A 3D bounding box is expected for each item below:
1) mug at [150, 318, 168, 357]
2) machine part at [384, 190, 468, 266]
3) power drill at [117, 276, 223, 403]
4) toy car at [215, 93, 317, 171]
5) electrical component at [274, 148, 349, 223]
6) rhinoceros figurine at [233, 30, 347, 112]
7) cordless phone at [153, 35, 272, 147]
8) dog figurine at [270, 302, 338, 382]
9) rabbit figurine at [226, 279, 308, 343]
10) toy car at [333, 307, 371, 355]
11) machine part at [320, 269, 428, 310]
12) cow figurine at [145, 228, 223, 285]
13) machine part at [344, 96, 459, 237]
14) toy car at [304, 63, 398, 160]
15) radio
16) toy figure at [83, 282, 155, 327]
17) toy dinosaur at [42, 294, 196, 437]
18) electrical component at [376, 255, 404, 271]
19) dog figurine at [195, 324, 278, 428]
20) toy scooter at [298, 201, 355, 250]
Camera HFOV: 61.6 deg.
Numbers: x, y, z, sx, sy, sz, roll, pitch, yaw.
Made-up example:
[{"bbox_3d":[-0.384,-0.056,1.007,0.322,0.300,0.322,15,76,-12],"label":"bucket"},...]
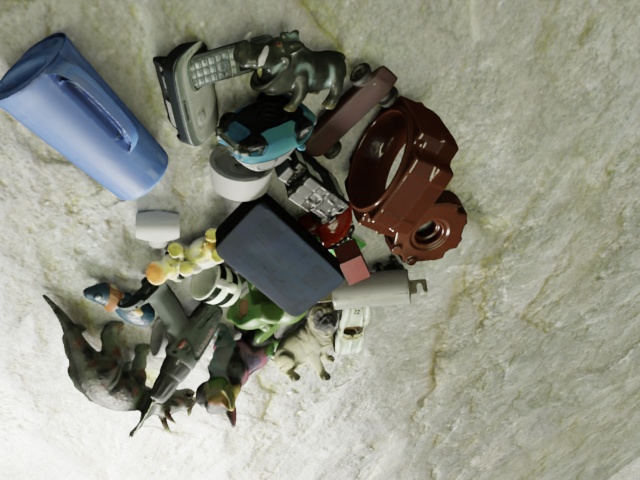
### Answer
[{"bbox_3d":[-0.315,0.226,1.190,0.107,0.081,0.109,12,135,-31],"label":"mug"},{"bbox_3d":[0.223,-0.026,1.129,0.179,0.056,0.179,-8,131,-10],"label":"machine part"},{"bbox_3d":[-0.308,0.180,1.080,0.086,0.232,0.207,-9,125,48],"label":"power drill"},{"bbox_3d":[-0.087,-0.162,0.864,0.162,0.109,0.102,-36,153,-32],"label":"toy car"},{"bbox_3d":[-0.022,-0.104,0.952,0.058,0.115,0.134,-44,127,17],"label":"electrical component"},{"bbox_3d":[-0.040,-0.258,0.813,0.190,0.073,0.112,-4,134,-35],"label":"rhinoceros figurine"},{"bbox_3d":[-0.151,-0.239,0.832,0.184,0.089,0.146,-23,135,-20],"label":"cordless phone"},{"bbox_3d":[-0.040,0.220,1.262,0.172,0.121,0.190,-3,110,-1],"label":"dog figurine"},{"bbox_3d":[-0.103,0.157,1.163,0.170,0.121,0.159,11,132,-41],"label":"rabbit figurine"},{"bbox_3d":[0.076,0.213,1.298,0.073,0.056,0.201,-3,131,-13],"label":"toy car"},{"bbox_3d":[0.111,0.107,1.178,0.243,0.079,0.079,-7,133,8],"label":"machine part"},{"bbox_3d":[-0.250,0.035,1.038,0.167,0.068,0.098,-22,177,3],"label":"cow figurine"},{"bbox_3d":[0.128,-0.125,0.915,0.087,0.202,0.201,17,124,-25],"label":"machine part"},{"bbox_3d":[0.043,-0.218,0.912,0.089,0.053,0.202,25,124,-38],"label":"toy car"},{"bbox_3d":[-0.075,0.030,0.987,0.131,0.073,0.229,-41,115,11],"label":"radio"},{"bbox_3d":[-0.406,0.126,1.087,0.064,0.058,0.154,-21,137,28],"label":"toy figure"},{"bbox_3d":[-0.442,0.287,1.131,0.131,0.192,0.404,-34,132,12],"label":"toy dinosaur"},{"bbox_3d":[0.163,0.075,1.224,0.063,0.021,0.093,-26,132,7],"label":"electrical component"},{"bbox_3d":[-0.179,0.296,1.193,0.192,0.219,0.108,-3,134,-12],"label":"dog figurine"},{"bbox_3d":[-0.002,-0.003,1.064,0.184,0.075,0.135,-29,119,13],"label":"toy scooter"}]
